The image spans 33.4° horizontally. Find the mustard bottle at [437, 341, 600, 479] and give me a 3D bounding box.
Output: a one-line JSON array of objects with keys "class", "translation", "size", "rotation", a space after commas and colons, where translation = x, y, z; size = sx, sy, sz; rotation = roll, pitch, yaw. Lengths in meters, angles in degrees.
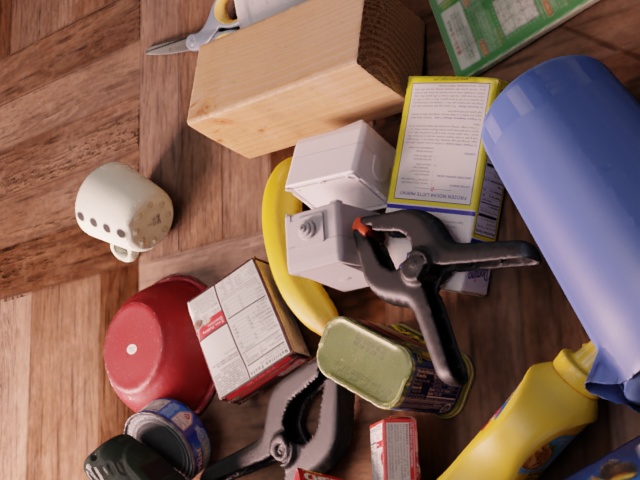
[{"class": "mustard bottle", "translation": [0.145, 0.147, 0.772], "size": [0.058, 0.096, 0.192], "rotation": [46, 111, 25]}]

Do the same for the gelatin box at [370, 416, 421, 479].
[{"class": "gelatin box", "translation": [0.061, 0.189, 0.857], "size": [0.073, 0.030, 0.089], "rotation": [108, 161, -75]}]

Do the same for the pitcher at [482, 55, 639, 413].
[{"class": "pitcher", "translation": [0.220, -0.017, 0.734], "size": [0.145, 0.149, 0.243], "rotation": [-56, 46, 37]}]

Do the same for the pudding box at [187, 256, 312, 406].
[{"class": "pudding box", "translation": [-0.069, 0.086, 1.008], "size": [0.090, 0.039, 0.113], "rotation": [-34, 61, 18]}]

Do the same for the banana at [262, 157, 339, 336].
[{"class": "banana", "translation": [-0.021, 0.003, 0.991], "size": [0.070, 0.037, 0.198], "rotation": [-21, 67, 37]}]

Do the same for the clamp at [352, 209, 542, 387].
[{"class": "clamp", "translation": [0.082, 0.035, 0.832], "size": [0.172, 0.039, 0.120], "rotation": [25, 85, 47]}]

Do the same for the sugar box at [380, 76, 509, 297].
[{"class": "sugar box", "translation": [0.106, -0.046, 0.886], "size": [0.094, 0.048, 0.176], "rotation": [9, 90, 43]}]

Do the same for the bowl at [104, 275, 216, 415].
[{"class": "bowl", "translation": [-0.171, 0.112, 1.089], "size": [0.162, 0.055, 0.162], "rotation": [-11, 74, 40]}]

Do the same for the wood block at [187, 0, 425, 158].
[{"class": "wood block", "translation": [-0.014, -0.151, 0.977], "size": [0.207, 0.090, 0.091], "rotation": [-13, 62, 39]}]

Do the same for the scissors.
[{"class": "scissors", "translation": [-0.127, -0.230, 1.140], "size": [0.202, 0.016, 0.096], "rotation": [23, 113, 43]}]

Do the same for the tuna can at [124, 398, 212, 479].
[{"class": "tuna can", "translation": [-0.147, 0.197, 1.038], "size": [0.086, 0.033, 0.086], "rotation": [15, 120, 28]}]

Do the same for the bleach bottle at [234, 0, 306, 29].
[{"class": "bleach bottle", "translation": [0.030, -0.272, 0.992], "size": [0.251, 0.068, 0.102], "rotation": [-25, 64, 33]}]

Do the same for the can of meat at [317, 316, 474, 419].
[{"class": "can of meat", "translation": [0.059, 0.102, 0.867], "size": [0.102, 0.083, 0.057], "rotation": [24, 97, 42]}]

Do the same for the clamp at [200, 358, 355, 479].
[{"class": "clamp", "translation": [-0.032, 0.188, 0.960], "size": [0.165, 0.036, 0.210], "rotation": [30, 105, 41]}]

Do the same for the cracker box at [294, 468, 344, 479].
[{"class": "cracker box", "translation": [0.000, 0.288, 0.809], "size": [0.214, 0.072, 0.164], "rotation": [-129, 54, -82]}]
